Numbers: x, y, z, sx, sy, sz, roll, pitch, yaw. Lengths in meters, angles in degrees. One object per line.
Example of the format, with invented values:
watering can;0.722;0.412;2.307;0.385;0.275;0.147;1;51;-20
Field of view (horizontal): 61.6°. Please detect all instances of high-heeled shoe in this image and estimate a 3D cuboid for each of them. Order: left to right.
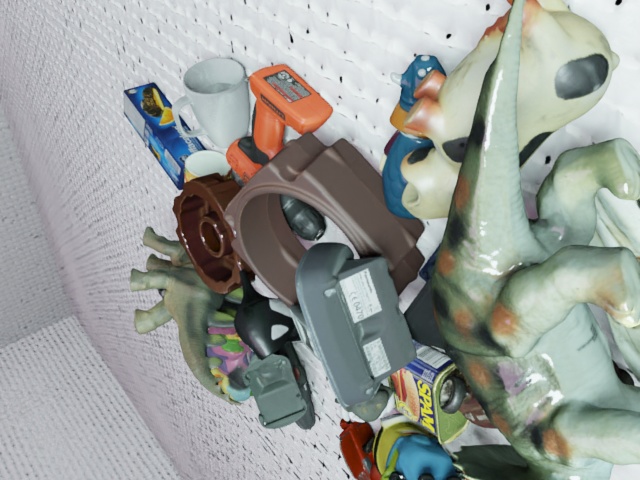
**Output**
high-heeled shoe;-0.040;0.131;0.738;0.248;0.086;0.145;46;-168;-49

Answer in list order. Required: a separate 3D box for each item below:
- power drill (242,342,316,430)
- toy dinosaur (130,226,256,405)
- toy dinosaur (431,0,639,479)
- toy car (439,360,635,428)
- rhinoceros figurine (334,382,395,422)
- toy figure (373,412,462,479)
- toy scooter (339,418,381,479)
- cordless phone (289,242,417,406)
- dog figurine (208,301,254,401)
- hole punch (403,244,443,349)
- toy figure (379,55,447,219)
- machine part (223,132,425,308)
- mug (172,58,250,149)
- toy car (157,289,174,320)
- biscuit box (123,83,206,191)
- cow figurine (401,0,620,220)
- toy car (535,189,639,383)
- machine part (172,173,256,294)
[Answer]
power drill;-0.057;0.231;0.874;0.207;0.086;0.232;-26;-86;-84
toy dinosaur;-0.203;0.082;0.874;0.472;0.199;0.104;-104;12;-51
toy dinosaur;0.142;0.067;0.364;0.192;0.131;0.404;-22;88;44
toy car;0.189;0.147;0.502;0.089;0.053;0.202;22;146;-11
rhinoceros figurine;0.034;0.156;0.684;0.190;0.073;0.112;-135;37;-71
toy figure;0.109;0.269;0.645;0.082;0.089;0.180;36;180;-8
toy scooter;0.085;0.326;0.801;0.135;0.075;0.184;61;153;4
cordless phone;0.002;0.069;0.549;0.184;0.089;0.146;16;129;65
dog figurine;-0.153;0.198;1.018;0.191;0.108;0.219;56;145;12
hole punch;0.148;0.051;0.507;0.116;0.092;0.142;23;141;0
toy figure;0.089;-0.094;0.493;0.058;0.064;0.154;-97;8;-57
machine part;-0.001;-0.002;0.610;0.201;0.087;0.201;48;140;-5
mug;-0.142;-0.172;0.729;0.081;0.109;0.107;36;154;29
toy car;-0.236;0.076;1.031;0.103;0.162;0.109;-7;123;16
biscuit box;-0.265;-0.181;0.931;0.203;0.063;0.059;51;146;17
cow figurine;0.131;-0.081;0.409;0.127;0.085;0.195;35;135;-8
toy car;0.233;0.035;0.384;0.201;0.056;0.073;60;148;5
machine part;-0.146;-0.010;0.782;0.180;0.056;0.179;28;131;37
